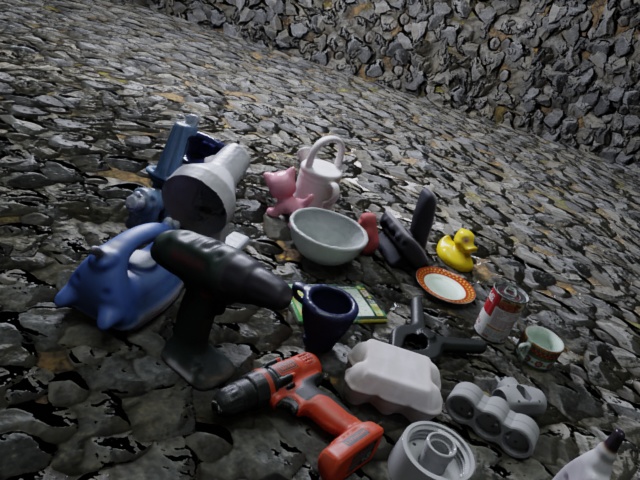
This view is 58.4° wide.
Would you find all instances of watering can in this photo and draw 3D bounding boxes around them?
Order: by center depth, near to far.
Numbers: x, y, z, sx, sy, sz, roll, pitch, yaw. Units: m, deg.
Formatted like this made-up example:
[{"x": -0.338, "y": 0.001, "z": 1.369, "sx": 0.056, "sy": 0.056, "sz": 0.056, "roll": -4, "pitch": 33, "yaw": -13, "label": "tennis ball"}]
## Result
[{"x": -0.005, "y": -0.154, "z": 1.323, "sx": 0.172, "sy": 0.194, "sz": 0.101, "roll": 32, "pitch": 31, "yaw": 26, "label": "watering can"}]

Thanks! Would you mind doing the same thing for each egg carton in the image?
[{"x": 0.109, "y": 0.211, "z": 0.856, "sx": 0.150, "sy": 0.069, "sz": 0.107, "roll": 17, "pitch": 27, "yaw": -1, "label": "egg carton"}]

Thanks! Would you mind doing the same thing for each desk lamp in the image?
[{"x": -0.191, "y": -0.057, "z": 1.015, "sx": 0.118, "sy": 0.213, "sz": 0.203, "roll": 21, "pitch": 28, "yaw": 7, "label": "desk lamp"}]

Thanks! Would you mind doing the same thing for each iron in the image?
[{"x": -0.275, "y": 0.030, "z": 0.885, "sx": 0.118, "sy": 0.141, "sz": 0.259, "roll": 24, "pitch": 28, "yaw": 13, "label": "iron"}]

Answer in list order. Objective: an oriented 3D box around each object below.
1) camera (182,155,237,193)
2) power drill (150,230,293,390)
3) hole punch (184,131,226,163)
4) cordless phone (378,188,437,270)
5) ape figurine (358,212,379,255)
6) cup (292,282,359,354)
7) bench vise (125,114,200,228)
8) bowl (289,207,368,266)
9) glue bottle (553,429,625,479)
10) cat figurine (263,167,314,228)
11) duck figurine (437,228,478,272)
[{"x": -0.250, "y": -0.139, "z": 1.254, "sx": 0.137, "sy": 0.101, "sz": 0.143, "roll": 9, "pitch": 29, "yaw": -16, "label": "camera"}, {"x": -0.144, "y": 0.093, "z": 0.773, "sx": 0.229, "sy": 0.208, "sz": 0.076, "roll": 32, "pitch": 31, "yaw": 25, "label": "power drill"}, {"x": -0.279, "y": -0.230, "z": 1.414, "sx": 0.108, "sy": 0.091, "sz": 0.101, "roll": 22, "pitch": 28, "yaw": 8, "label": "hole punch"}, {"x": 0.198, "y": -0.042, "z": 1.247, "sx": 0.094, "sy": 0.185, "sz": 0.147, "roll": 1, "pitch": 32, "yaw": -28, "label": "cordless phone"}, {"x": 0.098, "y": -0.019, "z": 1.247, "sx": 0.076, "sy": 0.092, "sz": 0.078, "roll": 34, "pitch": 32, "yaw": 28, "label": "ape figurine"}, {"x": -0.005, "y": 0.126, "z": 0.917, "sx": 0.117, "sy": 0.095, "sz": 0.092, "roll": 28, "pitch": 29, "yaw": 19, "label": "cup"}, {"x": -0.274, "y": -0.117, "z": 1.070, "sx": 0.121, "sy": 0.220, "sz": 0.207, "roll": 15, "pitch": 28, "yaw": -5, "label": "bench vise"}, {"x": 0.011, "y": 0.004, "z": 1.172, "sx": 0.167, "sy": 0.075, "sz": 0.167, "roll": 14, "pitch": 28, "yaw": -7, "label": "bowl"}, {"x": 0.331, "y": 0.299, "z": 0.712, "sx": 0.037, "sy": 0.173, "sz": 0.078, "roll": 19, "pitch": 28, "yaw": 3, "label": "glue bottle"}, {"x": -0.069, "y": -0.102, "z": 1.273, "sx": 0.127, "sy": 0.118, "sz": 0.067, "roll": 29, "pitch": 30, "yaw": 22, "label": "cat figurine"}, {"x": 0.323, "y": 0.013, "z": 1.326, "sx": 0.078, "sy": 0.086, "sz": 0.104, "roll": -1, "pitch": 33, "yaw": -32, "label": "duck figurine"}]
